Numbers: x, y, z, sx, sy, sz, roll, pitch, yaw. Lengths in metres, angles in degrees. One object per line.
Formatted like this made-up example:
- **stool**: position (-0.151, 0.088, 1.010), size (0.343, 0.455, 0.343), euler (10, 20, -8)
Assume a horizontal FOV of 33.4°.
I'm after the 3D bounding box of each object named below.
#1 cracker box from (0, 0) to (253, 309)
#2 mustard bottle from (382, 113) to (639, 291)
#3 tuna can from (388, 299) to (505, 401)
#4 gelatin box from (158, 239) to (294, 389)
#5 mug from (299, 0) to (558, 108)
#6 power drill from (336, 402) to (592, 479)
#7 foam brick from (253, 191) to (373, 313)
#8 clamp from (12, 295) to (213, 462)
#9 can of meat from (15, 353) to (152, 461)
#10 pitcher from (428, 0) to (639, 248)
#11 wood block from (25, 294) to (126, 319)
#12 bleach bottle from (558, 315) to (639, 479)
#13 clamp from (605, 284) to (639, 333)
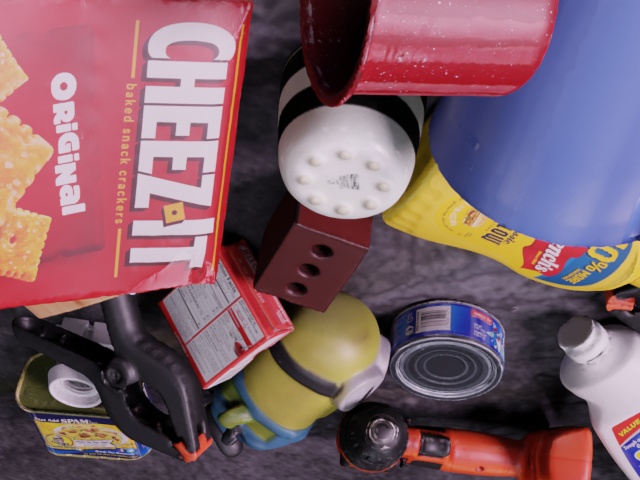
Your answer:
- **cracker box**: position (-0.148, -0.050, 0.524), size (0.213, 0.072, 0.164), euler (-5, 119, -30)
- **mustard bottle**: position (0.141, -0.014, 0.644), size (0.191, 0.058, 0.096), euler (21, 138, -16)
- **tuna can**: position (0.093, 0.082, 0.785), size (0.086, 0.033, 0.086), euler (5, 140, 4)
- **gelatin box**: position (-0.067, 0.052, 0.748), size (0.030, 0.073, 0.089), euler (-17, 163, -47)
- **mug**: position (0.040, -0.103, 0.445), size (0.081, 0.117, 0.093), euler (-1, 105, -18)
- **power drill**: position (0.105, 0.158, 0.812), size (0.187, 0.057, 0.184), euler (9, 169, -1)
- **foam brick**: position (-0.005, 0.001, 0.691), size (0.053, 0.051, 0.078), euler (19, 139, -12)
- **clamp**: position (-0.148, 0.091, 0.767), size (0.120, 0.039, 0.171), euler (-32, 90, 36)
- **can of meat**: position (-0.188, 0.139, 0.880), size (0.102, 0.057, 0.084), euler (3, 142, 6)
- **pitcher**: position (0.146, -0.114, 0.466), size (0.149, 0.145, 0.243), euler (12, 137, 0)
- **wood block**: position (-0.186, -0.055, 0.624), size (0.090, 0.090, 0.206), euler (-16, 134, 25)
- **bleach bottle**: position (0.250, 0.138, 0.805), size (0.103, 0.068, 0.250), euler (-26, 127, 33)
- **clamp**: position (0.295, 0.056, 0.714), size (0.210, 0.036, 0.164), euler (3, 131, 8)
